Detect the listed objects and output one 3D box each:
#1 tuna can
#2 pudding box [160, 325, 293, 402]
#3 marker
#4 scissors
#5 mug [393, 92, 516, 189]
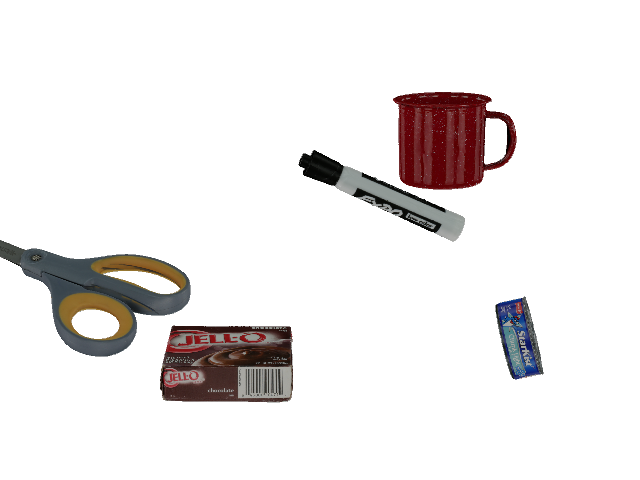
[{"bbox_3d":[0.214,0.106,1.152,0.034,0.086,0.086,-14,-3,12],"label":"tuna can"},{"bbox_3d":[-0.080,0.107,0.941,0.113,0.039,0.090,2,18,-3],"label":"pudding box"},{"bbox_3d":[0.041,-0.031,0.729,0.121,0.020,0.020,24,-4,-10],"label":"marker"},{"bbox_3d":[-0.184,0.028,0.688,0.202,0.016,0.096,8,38,11],"label":"scissors"},{"bbox_3d":[0.128,-0.095,1.018,0.117,0.081,0.093,2,15,11],"label":"mug"}]
